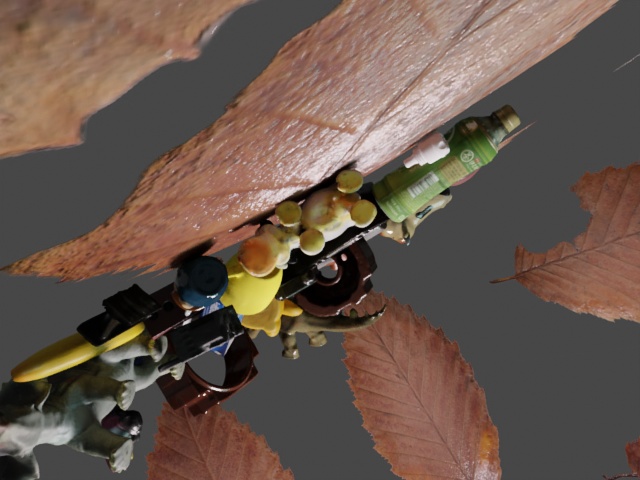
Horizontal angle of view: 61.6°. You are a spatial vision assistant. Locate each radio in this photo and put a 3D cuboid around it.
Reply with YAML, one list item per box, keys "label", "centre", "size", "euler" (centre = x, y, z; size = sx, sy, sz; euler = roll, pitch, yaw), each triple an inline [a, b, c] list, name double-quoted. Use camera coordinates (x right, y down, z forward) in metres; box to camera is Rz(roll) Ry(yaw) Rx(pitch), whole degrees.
- label: "radio"
  centre: [-0.002, -0.003, 0.854]
  size: [0.230, 0.073, 0.131]
  euler: [-32, 176, 32]

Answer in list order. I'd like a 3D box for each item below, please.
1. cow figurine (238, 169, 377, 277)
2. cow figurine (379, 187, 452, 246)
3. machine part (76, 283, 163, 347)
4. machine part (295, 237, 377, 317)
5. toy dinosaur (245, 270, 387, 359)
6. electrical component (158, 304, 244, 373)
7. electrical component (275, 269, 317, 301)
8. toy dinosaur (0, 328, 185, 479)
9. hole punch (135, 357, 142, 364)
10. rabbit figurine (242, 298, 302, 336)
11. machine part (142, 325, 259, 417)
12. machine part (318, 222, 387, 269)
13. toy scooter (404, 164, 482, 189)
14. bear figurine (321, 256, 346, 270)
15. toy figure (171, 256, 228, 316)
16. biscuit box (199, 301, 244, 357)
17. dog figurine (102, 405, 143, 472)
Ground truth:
- label: "cow figurine"
  centre: [-0.020, -0.016, 0.633]
  size: [0.167, 0.068, 0.098]
  euler: [-29, -178, -6]
- label: "cow figurine"
  centre: [0.220, -0.071, 1.265]
  size: [0.195, 0.127, 0.085]
  euler: [-33, 173, 3]
- label: "machine part"
  centre: [-0.225, 0.086, 0.608]
  size: [0.084, 0.039, 0.139]
  euler: [-21, 173, -36]
- label: "machine part"
  centre: [0.016, 0.048, 0.974]
  size: [0.179, 0.179, 0.056]
  euler: [-32, 179, 26]
- label: "toy dinosaur"
  centre: [-0.056, 0.147, 1.149]
  size: [0.472, 0.198, 0.105]
  euler: [9, -154, 35]
- label: "electrical component"
  centre: [-0.171, 0.135, 0.735]
  size: [0.119, 0.047, 0.075]
  euler: [-25, 176, 12]
- label: "electrical component"
  centre: [-0.039, 0.071, 0.825]
  size: [0.063, 0.021, 0.094]
  euler: [-29, 176, -21]
- label: "toy dinosaur"
  centre: [-0.317, 0.196, 0.748]
  size: [0.192, 0.131, 0.405]
  euler: [4, -164, 7]
- label: "hole punch"
  centre: [-0.380, 0.242, 1.111]
  size: [0.116, 0.092, 0.142]
  euler: [-33, 174, -14]
- label: "rabbit figurine"
  centre: [-0.108, 0.100, 1.037]
  size: [0.122, 0.162, 0.173]
  euler: [-43, -167, 3]
- label: "machine part"
  centre: [-0.224, 0.213, 1.028]
  size: [0.087, 0.201, 0.201]
  euler: [-35, 174, 28]
- label: "machine part"
  centre: [0.038, -0.013, 1.023]
  size: [0.243, 0.079, 0.079]
  euler: [-32, 176, 27]
- label: "toy scooter"
  centre: [0.184, -0.109, 0.883]
  size: [0.184, 0.075, 0.135]
  euler: [-28, 176, 15]
- label: "bear figurine"
  centre: [-0.012, 0.068, 1.336]
  size: [0.196, 0.131, 0.120]
  euler: [-36, -151, -20]
- label: "toy figure"
  centre: [-0.143, 0.052, 0.631]
  size: [0.064, 0.057, 0.154]
  euler: [-24, 178, -24]
- label: "biscuit box"
  centre: [-0.161, 0.122, 0.892]
  size: [0.059, 0.063, 0.202]
  euler: [-63, 179, -38]
- label: "dog figurine"
  centre: [-0.460, 0.361, 1.070]
  size: [0.191, 0.219, 0.108]
  euler: [-31, 173, 3]
